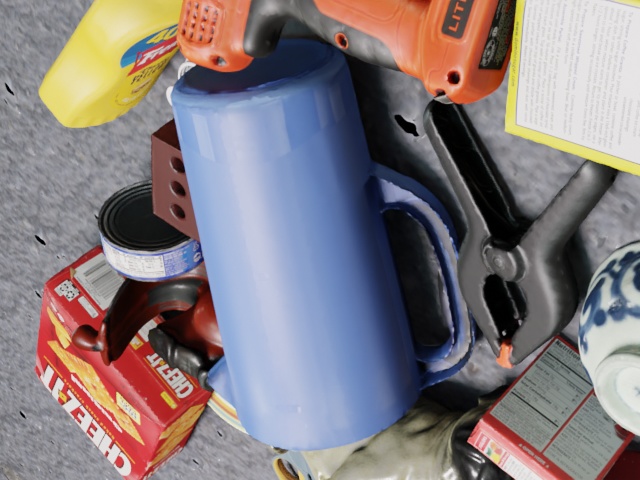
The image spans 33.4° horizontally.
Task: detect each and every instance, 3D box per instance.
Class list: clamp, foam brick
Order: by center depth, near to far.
[{"bbox_3d":[0.120,0.003,0.608,0.120,0.039,0.171,21,135,49],"label":"clamp"},{"bbox_3d":[-0.086,-0.048,0.771,0.053,0.051,0.078,31,139,24],"label":"foam brick"}]

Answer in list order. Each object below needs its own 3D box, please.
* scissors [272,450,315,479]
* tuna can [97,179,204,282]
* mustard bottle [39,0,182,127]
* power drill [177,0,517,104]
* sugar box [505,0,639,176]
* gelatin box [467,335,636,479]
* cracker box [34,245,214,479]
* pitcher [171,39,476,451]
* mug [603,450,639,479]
[{"bbox_3d":[-0.004,0.176,0.871,0.096,0.016,0.202,31,151,14],"label":"scissors"},{"bbox_3d":[-0.125,-0.008,0.818,0.086,0.086,0.034,27,139,29],"label":"tuna can"},{"bbox_3d":[-0.111,-0.144,0.682,0.058,0.096,0.192,53,143,-1],"label":"mustard bottle"},{"bbox_3d":[0.018,-0.159,0.542,0.188,0.057,0.184,23,110,26],"label":"power drill"},{"bbox_3d":[0.174,-0.071,0.488,0.176,0.048,0.093,22,134,28],"label":"sugar box"},{"bbox_3d":[0.143,0.109,0.631,0.073,0.089,0.030,38,143,18],"label":"gelatin box"},{"bbox_3d":[-0.187,0.125,0.983,0.164,0.072,0.214,48,150,10],"label":"cracker box"},{"bbox_3d":[-0.004,0.001,0.680,0.145,0.149,0.243,27,136,52],"label":"pitcher"},{"bbox_3d":[0.189,0.189,0.639,0.117,0.093,0.081,-105,13,-56],"label":"mug"}]
